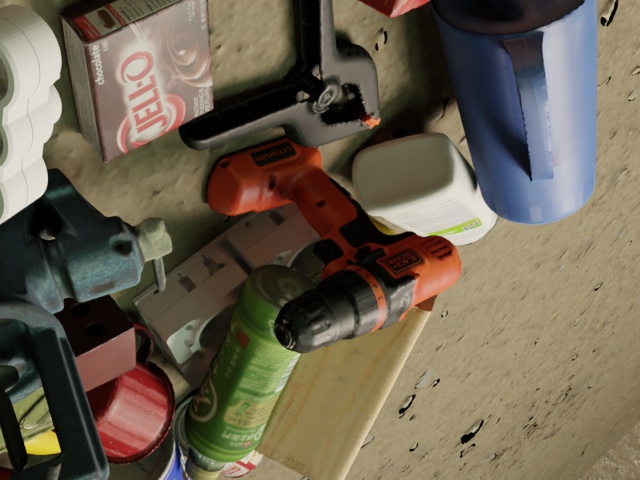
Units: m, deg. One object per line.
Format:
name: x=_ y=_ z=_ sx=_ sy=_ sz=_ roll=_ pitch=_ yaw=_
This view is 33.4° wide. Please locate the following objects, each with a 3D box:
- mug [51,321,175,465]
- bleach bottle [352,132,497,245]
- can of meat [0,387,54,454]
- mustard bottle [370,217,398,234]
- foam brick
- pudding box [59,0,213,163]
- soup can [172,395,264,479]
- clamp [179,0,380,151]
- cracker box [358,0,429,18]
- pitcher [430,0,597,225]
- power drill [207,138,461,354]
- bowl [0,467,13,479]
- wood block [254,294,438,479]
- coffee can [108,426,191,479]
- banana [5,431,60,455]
mug: x=-0.176 y=0.123 z=0.893 sx=0.117 sy=0.093 sz=0.081 roll=-64 pitch=149 yaw=-12
bleach bottle: x=0.117 y=-0.037 z=1.076 sx=0.103 sy=0.068 sz=0.250 roll=-14 pitch=164 yaw=16
can of meat: x=-0.242 y=0.105 z=0.776 sx=0.101 sy=0.084 sz=0.057 roll=-22 pitch=144 yaw=-36
mustard bottle: x=0.029 y=0.078 z=1.055 sx=0.191 sy=0.096 sz=0.058 roll=-55 pitch=157 yaw=-2
foam brick: x=-0.183 y=0.068 z=0.814 sx=0.052 sy=0.078 sz=0.051 roll=-27 pitch=148 yaw=-30
pudding box: x=-0.118 y=-0.114 z=0.702 sx=0.090 sy=0.039 sz=0.113 roll=-32 pitch=149 yaw=-24
soup can: x=-0.104 y=0.203 z=1.100 sx=0.068 sy=0.069 sz=0.102 roll=-44 pitch=151 yaw=-3
clamp: x=-0.003 y=-0.130 z=0.835 sx=0.165 sy=0.036 sz=0.209 roll=-55 pitch=152 yaw=18
cracker box: x=0.097 y=-0.251 z=0.713 sx=0.213 sy=0.072 sz=0.164 roll=-39 pitch=158 yaw=-55
pitcher: x=0.178 y=-0.121 z=0.918 sx=0.149 sy=0.145 sz=0.243 roll=-44 pitch=140 yaw=-22
power drill: x=-0.006 y=0.001 z=0.845 sx=0.184 sy=0.188 sz=0.057 roll=-20 pitch=144 yaw=-40
bowl: x=-0.302 y=0.246 z=0.910 sx=0.162 sy=0.055 sz=0.162 roll=-32 pitch=149 yaw=-23
wood block: x=0.025 y=0.109 z=0.957 sx=0.206 sy=0.090 sz=0.090 roll=-66 pitch=176 yaw=26
coffee can: x=-0.174 y=0.222 z=0.998 sx=0.102 sy=0.103 sz=0.140 roll=-36 pitch=150 yaw=-18
banana: x=-0.274 y=0.156 z=0.847 sx=0.197 sy=0.037 sz=0.070 roll=3 pitch=152 yaw=-45
